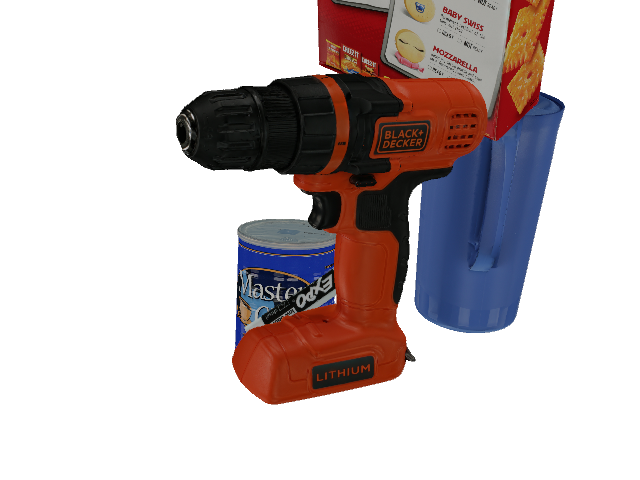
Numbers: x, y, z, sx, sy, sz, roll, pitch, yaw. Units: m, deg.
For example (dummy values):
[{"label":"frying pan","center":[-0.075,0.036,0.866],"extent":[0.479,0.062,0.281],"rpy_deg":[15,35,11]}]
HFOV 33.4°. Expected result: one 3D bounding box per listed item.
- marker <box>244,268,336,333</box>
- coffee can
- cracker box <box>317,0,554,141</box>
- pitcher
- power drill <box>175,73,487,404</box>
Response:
[{"label":"marker","center":[-0.001,0.038,0.785],"extent":[0.121,0.020,0.020],"rpy_deg":[-34,-2,2]},{"label":"coffee can","center":[-0.035,0.057,1.089],"extent":[0.103,0.140,0.103],"rpy_deg":[3,14,-1]},{"label":"cracker box","center":[0.080,-0.196,0.739],"extent":[0.164,0.214,0.072],"rpy_deg":[28,51,27]},{"label":"pitcher","center":[0.161,-0.030,1.071],"extent":[0.148,0.243,0.145],"rpy_deg":[-15,29,-42]},{"label":"power drill","center":[0.000,-0.002,0.594],"extent":[0.184,0.188,0.057],"rpy_deg":[-6,31,-29]}]
